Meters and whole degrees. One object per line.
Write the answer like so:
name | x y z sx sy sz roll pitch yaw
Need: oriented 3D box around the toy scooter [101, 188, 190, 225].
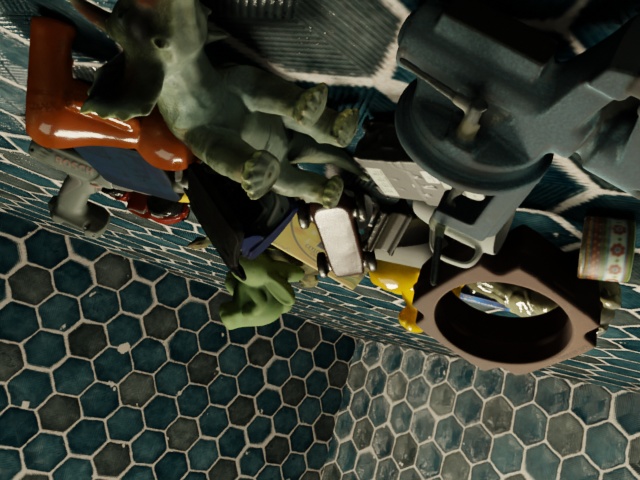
toy scooter | -0.332 -0.072 1.074 0.184 0.075 0.135 16 166 14

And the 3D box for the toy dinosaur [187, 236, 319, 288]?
toy dinosaur | -0.030 0.019 1.034 0.472 0.105 0.198 4 161 5

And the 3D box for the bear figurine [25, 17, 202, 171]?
bear figurine | -0.215 -0.148 0.597 0.196 0.132 0.120 2 174 -24

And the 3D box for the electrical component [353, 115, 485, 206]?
electrical component | 0.117 -0.078 0.550 0.134 0.058 0.114 9 167 26

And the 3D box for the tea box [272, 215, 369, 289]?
tea box | -0.002 -0.003 0.857 0.169 0.068 0.098 32 -163 -24

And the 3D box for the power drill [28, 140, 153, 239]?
power drill | -0.397 -0.088 0.952 0.232 0.086 0.207 26 144 -14

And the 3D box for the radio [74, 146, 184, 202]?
radio | -0.265 -0.129 0.769 0.131 0.073 0.229 15 169 -1

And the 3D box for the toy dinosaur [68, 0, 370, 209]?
toy dinosaur | -0.075 -0.115 0.522 0.192 0.131 0.404 29 -179 17

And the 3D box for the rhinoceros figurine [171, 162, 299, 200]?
rhinoceros figurine | -0.117 -0.078 0.725 0.190 0.112 0.073 -5 -175 26

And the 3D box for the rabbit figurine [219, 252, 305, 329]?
rabbit figurine | -0.115 0.081 0.974 0.159 0.121 0.170 7 139 11

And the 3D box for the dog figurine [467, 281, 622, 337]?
dog figurine | 0.321 0.068 0.799 0.191 0.121 0.172 23 155 4

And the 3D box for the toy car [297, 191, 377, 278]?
toy car | 0.027 -0.006 0.732 0.089 0.053 0.202 -11 149 7

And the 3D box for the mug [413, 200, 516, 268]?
mug | 0.161 -0.027 0.623 0.107 0.109 0.080 23 179 28

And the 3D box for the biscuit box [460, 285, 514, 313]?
biscuit box | 0.356 0.100 0.989 0.203 0.063 0.059 14 166 8

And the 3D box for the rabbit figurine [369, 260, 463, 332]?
rabbit figurine | 0.161 0.069 0.896 0.173 0.122 0.162 28 140 -37

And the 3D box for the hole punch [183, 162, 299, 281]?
hole punch | -0.096 -0.040 0.639 0.142 0.092 0.115 52 152 11

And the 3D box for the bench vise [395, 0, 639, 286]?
bench vise | 0.146 -0.063 0.397 0.224 0.129 0.240 23 149 5

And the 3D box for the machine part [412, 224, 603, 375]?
machine part | 0.243 0.081 0.713 0.201 0.087 0.201 33 138 -11

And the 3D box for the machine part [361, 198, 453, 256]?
machine part | 0.123 -0.018 0.696 0.139 0.084 0.039 -3 -141 -30

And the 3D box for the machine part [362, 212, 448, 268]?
machine part | 0.163 0.006 0.803 0.243 0.079 0.079 12 166 19
